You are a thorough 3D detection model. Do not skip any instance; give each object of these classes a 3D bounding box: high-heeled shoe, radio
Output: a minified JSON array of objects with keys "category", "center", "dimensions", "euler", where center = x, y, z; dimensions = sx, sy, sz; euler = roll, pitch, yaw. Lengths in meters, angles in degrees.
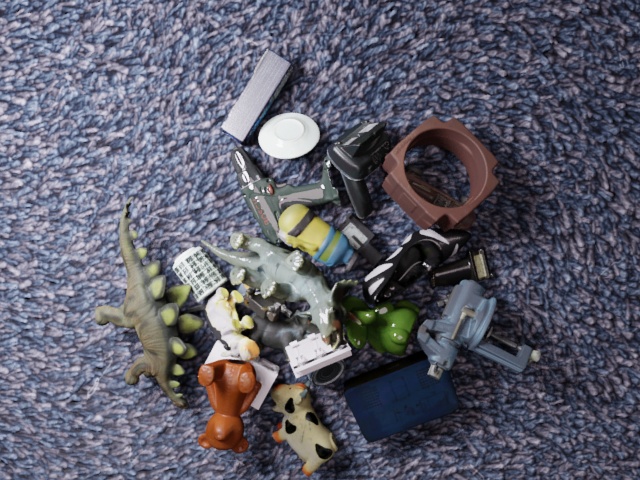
[{"category":"high-heeled shoe","center":[0.202,0.054,1.110],"dimensions":[0.249,0.145,0.086],"euler":[-24,112,14]},{"category":"radio","center":[0.178,0.336,1.168],"dimensions":[0.230,0.073,0.131],"euler":[-22,92,4]}]

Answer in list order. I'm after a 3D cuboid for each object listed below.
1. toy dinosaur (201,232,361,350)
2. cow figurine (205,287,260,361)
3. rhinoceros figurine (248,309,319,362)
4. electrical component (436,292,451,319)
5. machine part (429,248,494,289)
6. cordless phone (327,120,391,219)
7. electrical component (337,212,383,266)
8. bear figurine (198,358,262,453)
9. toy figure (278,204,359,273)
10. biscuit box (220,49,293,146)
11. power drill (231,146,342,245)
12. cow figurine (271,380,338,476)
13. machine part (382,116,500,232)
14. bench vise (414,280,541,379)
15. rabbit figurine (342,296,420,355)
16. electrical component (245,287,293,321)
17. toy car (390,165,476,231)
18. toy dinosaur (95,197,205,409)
[{"category":"toy dinosaur","center":[-0.072,0.073,1.116],"dimensions":[0.405,0.192,0.131],"euler":[28,88,45]},{"category":"cow figurine","center":[-0.192,0.192,1.135],"dimensions":[0.098,0.068,0.167],"euler":[-41,58,25]},{"category":"rhinoceros figurine","center":[-0.064,0.207,1.176],"dimensions":[0.190,0.073,0.112],"euler":[7,82,3]},{"category":"electrical component","center":[0.306,0.143,1.180],"dimensions":[0.094,0.021,0.063],"euler":[-18,92,2]},{"category":"machine part","center":[0.304,0.068,1.172],"dimensions":[0.139,0.039,0.084],"euler":[-18,100,0]},{"category":"cordless phone","center":[0.103,-0.149,1.153],"dimensions":[0.146,0.089,0.184],"euler":[-43,125,-36]},{"category":"electrical component","center":[0.085,0.003,1.170],"dimensions":[0.119,0.048,0.075],"euler":[41,94,0]},{"category":"bear figurine","center":[-0.192,0.345,1.092],"dimensions":[0.120,0.132,0.195],"euler":[12,87,3]},{"category":"toy figure","center":[-0.002,-0.004,1.104],"dimensions":[0.180,0.082,0.089],"euler":[27,80,-5]},{"category":"biscuit box","center":[-0.137,-0.304,1.162],"dimensions":[0.063,0.059,0.202],"euler":[33,92,-1]},{"category":"power drill","center":[-0.067,-0.118,1.157],"dimensions":[0.207,0.086,0.232],"euler":[-18,93,-1]},{"category":"cow figurine","center":[-0.037,0.396,1.171],"dimensions":[0.127,0.085,0.195],"euler":[-40,88,9]},{"category":"machine part","center":[0.244,-0.133,1.101],"dimensions":[0.201,0.087,0.201],"euler":[-42,84,-14]},{"category":"bench vise","center":[0.325,0.206,1.096],"dimensions":[0.241,0.128,0.223],"euler":[25,63,9]},{"category":"rabbit figurine","center":[0.108,0.180,1.138],"dimensions":[0.170,0.159,0.121],"euler":[20,102,16]},{"category":"electrical component","center":[-0.114,0.133,1.140],"dimensions":[0.102,0.078,0.045],"euler":[38,128,37]},{"category":"toy car","center":[0.245,-0.086,1.161],"dimensions":[0.202,0.053,0.089],"euler":[32,96,0]},{"category":"toy dinosaur","center":[-0.361,0.151,1.139],"dimensions":[0.199,0.105,0.470],"euler":[-18,99,19]}]
